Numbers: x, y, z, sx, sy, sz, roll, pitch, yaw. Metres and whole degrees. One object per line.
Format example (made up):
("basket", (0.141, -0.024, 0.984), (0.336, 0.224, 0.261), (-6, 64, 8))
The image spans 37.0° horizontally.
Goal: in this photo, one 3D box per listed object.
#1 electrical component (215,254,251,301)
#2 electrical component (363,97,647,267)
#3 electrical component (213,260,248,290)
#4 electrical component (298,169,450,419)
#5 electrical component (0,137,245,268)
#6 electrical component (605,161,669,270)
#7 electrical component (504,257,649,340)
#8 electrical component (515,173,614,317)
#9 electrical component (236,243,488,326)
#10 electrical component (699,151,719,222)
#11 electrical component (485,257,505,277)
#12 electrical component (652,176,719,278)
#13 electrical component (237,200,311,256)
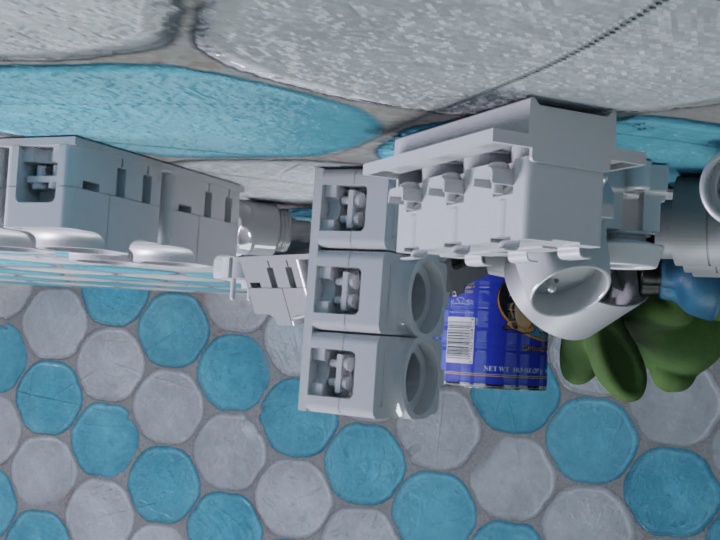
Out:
("electrical component", (-0.105, -0.010, 0.969), (0.083, 0.075, 0.047), (1, 176, 29))
("electrical component", (0.062, -0.036, 0.504), (0.079, 0.063, 0.121), (5, 176, -25))
("electrical component", (-0.101, -0.011, 1.061), (0.062, 0.061, 0.096), (7, 175, -42))
("electrical component", (0.015, 0.016, 0.682), (0.062, 0.150, 0.089), (2, 177, 30))
("electrical component", (-0.170, -0.038, 0.701), (0.105, 0.060, 0.186), (1, 176, 24))
("electrical component", (0.147, -0.029, 0.604), (0.048, 0.055, 0.066), (3, 177, -6))
("electrical component", (0.160, 0.002, 0.802), (0.099, 0.099, 0.064), (5, 144, -28))
("electrical component", (0.107, -0.029, 0.560), (0.044, 0.077, 0.079), (4, 140, -21))
("electrical component", (0.000, 0.000, 0.872), (0.105, 0.060, 0.186), (-23, -167, -37))
("electrical component", (0.192, -0.040, 0.529), (0.040, 0.040, 0.046), (1, -178, 28))
("electrical component", (0.132, -0.013, 0.873), (0.081, 0.043, 0.043), (12, 179, 18))
("electrical component", (0.201, -0.024, 0.658), (0.074, 0.052, 0.138), (2, 176, 24))
("electrical component", (-0.070, -0.032, 0.850), (0.062, 0.043, 0.043), (3, 177, -20))
